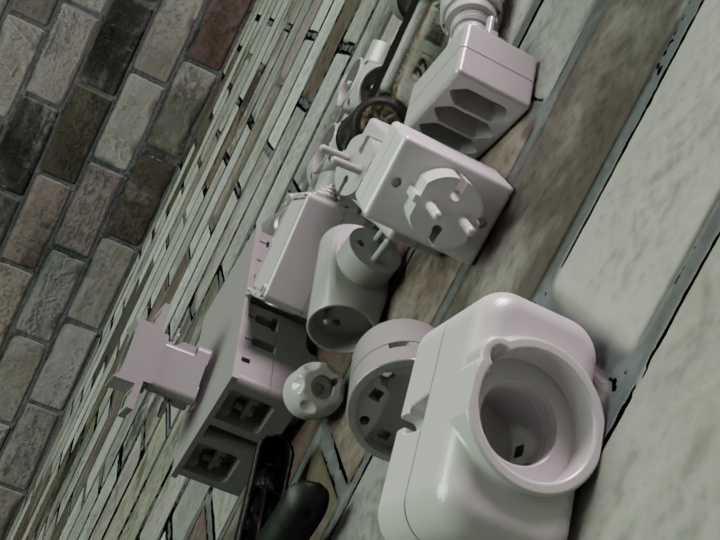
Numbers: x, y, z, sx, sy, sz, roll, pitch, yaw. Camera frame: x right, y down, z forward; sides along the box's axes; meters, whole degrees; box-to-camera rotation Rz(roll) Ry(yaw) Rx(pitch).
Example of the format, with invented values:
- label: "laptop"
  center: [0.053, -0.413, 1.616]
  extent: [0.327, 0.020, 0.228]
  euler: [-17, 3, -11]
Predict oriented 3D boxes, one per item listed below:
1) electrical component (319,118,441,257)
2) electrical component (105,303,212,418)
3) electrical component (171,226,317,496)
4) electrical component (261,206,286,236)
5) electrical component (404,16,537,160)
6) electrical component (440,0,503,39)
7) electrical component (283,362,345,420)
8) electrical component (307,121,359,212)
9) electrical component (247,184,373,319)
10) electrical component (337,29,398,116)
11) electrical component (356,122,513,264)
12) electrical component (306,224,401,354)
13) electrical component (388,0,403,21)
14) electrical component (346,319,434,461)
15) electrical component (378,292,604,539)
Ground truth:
- label: "electrical component"
  center: [0.011, -0.055, 0.623]
  extent: [0.047, 0.076, 0.083]
  euler: [-62, 33, 15]
- label: "electrical component"
  center: [-0.145, 0.070, 0.781]
  extent: [0.042, 0.064, 0.081]
  euler: [-35, 35, 63]
- label: "electrical component"
  center: [-0.082, 0.067, 0.818]
  extent: [0.105, 0.060, 0.186]
  euler: [-57, 18, 30]
- label: "electrical component"
  center: [-0.058, -0.032, 0.915]
  extent: [0.055, 0.045, 0.045]
  euler: [-20, 48, 69]
- label: "electrical component"
  center: [0.066, -0.114, 0.620]
  extent: [0.066, 0.047, 0.076]
  euler: [-44, 26, 54]
- label: "electrical component"
  center: [0.071, -0.160, 0.686]
  extent: [0.040, 0.040, 0.078]
  euler: [-53, 20, 39]
- label: "electrical component"
  center: [-0.033, 0.079, 0.686]
  extent: [0.061, 0.035, 0.035]
  euler: [-36, 33, 66]
- label: "electrical component"
  center: [-0.014, -0.069, 0.825]
  extent: [0.077, 0.044, 0.079]
  euler: [-34, 35, 63]
- label: "electrical component"
  center: [-0.030, -0.013, 0.764]
  extent: [0.096, 0.061, 0.062]
  euler: [-67, 15, -3]
- label: "electrical component"
  center: [0.018, -0.155, 0.847]
  extent: [0.079, 0.044, 0.077]
  euler: [-66, 15, 3]
- label: "electrical component"
  center: [0.041, -0.034, 0.550]
  extent: [0.047, 0.066, 0.076]
  euler: [-62, 15, 14]
- label: "electrical component"
  center: [0.000, 0.000, 0.676]
  extent: [0.079, 0.043, 0.077]
  euler: [-53, 20, 38]
- label: "electrical component"
  center: [0.050, -0.208, 0.831]
  extent: [0.044, 0.044, 0.065]
  euler: [-62, 20, 14]
- label: "electrical component"
  center: [0.021, 0.055, 0.506]
  extent: [0.055, 0.055, 0.047]
  euler: [-60, 13, 21]
- label: "electrical component"
  center: [0.050, 0.060, 0.398]
  extent: [0.059, 0.054, 0.095]
  euler: [-40, 29, 58]
